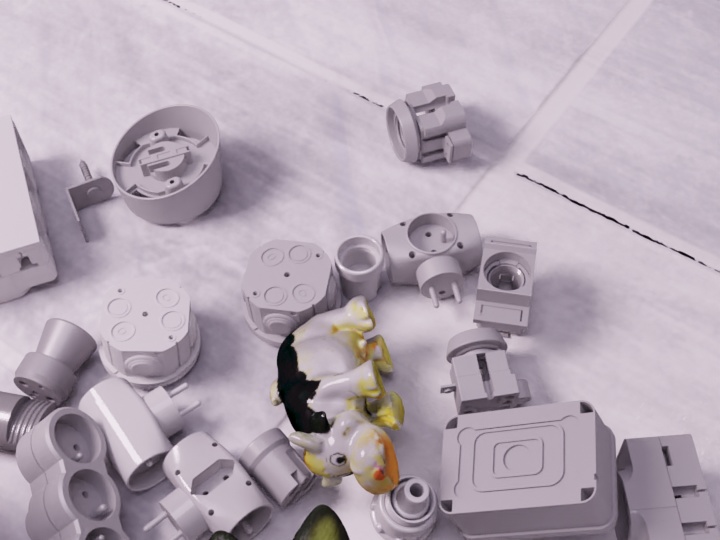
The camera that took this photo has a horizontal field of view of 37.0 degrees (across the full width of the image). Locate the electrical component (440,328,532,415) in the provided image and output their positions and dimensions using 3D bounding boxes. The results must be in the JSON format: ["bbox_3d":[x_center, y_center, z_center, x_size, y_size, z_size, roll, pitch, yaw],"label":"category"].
[{"bbox_3d":[0.092,0.078,0.822,0.066,0.048,0.055,-8,63,-3],"label":"electrical component"}]

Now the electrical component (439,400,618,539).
[{"bbox_3d":[0.118,0.141,0.745,0.113,0.057,0.078,-11,51,25],"label":"electrical component"}]

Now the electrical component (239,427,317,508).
[{"bbox_3d":[-0.059,0.145,0.785,0.040,0.040,0.046,-37,67,-21],"label":"electrical component"}]

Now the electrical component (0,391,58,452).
[{"bbox_3d":[-0.266,0.115,0.813,0.081,0.043,0.043,9,56,9],"label":"electrical component"}]

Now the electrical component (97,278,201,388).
[{"bbox_3d":[-0.167,0.048,0.846,0.080,0.051,0.080,2,54,-3],"label":"electrical component"}]

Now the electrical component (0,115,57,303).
[{"bbox_3d":[-0.321,-0.049,0.918,0.089,0.061,0.150,-18,56,-9],"label":"electrical component"}]

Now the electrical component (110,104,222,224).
[{"bbox_3d":[-0.167,-0.091,0.940,0.099,0.064,0.099,-1,55,2],"label":"electrical component"}]

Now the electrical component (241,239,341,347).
[{"bbox_3d":[-0.056,0.018,0.866,0.080,0.051,0.080,-1,55,2],"label":"electrical component"}]

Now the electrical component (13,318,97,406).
[{"bbox_3d":[-0.238,0.072,0.841,0.045,0.045,0.055,16,58,14],"label":"electrical component"}]

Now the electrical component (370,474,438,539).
[{"bbox_3d":[0.034,0.163,0.751,0.048,0.062,0.048,4,61,-7],"label":"electrical component"}]

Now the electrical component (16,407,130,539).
[{"bbox_3d":[-0.211,0.175,0.762,0.074,0.052,0.138,-37,62,28],"label":"electrical component"}]

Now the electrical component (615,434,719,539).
[{"bbox_3d":[0.209,0.166,0.751,0.056,0.050,0.089,-4,55,-2],"label":"electrical component"}]

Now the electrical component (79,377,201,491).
[{"bbox_3d":[-0.159,0.113,0.809,0.079,0.043,0.077,-31,59,-18],"label":"electrical component"}]

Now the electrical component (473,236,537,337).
[{"bbox_3d":[0.115,0.017,0.851,0.042,0.063,0.081,8,55,9],"label":"electrical component"}]

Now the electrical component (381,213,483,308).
[{"bbox_3d":[0.063,-0.004,0.880,0.077,0.044,0.079,-11,56,-5],"label":"electrical component"}]

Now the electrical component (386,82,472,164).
[{"bbox_3d":[0.058,-0.128,0.960,0.057,0.058,0.078,-16,56,-11],"label":"electrical component"}]

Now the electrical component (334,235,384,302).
[{"bbox_3d":[0.000,0.000,0.879,0.040,0.046,0.040,-1,55,2],"label":"electrical component"}]

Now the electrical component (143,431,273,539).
[{"bbox_3d":[-0.117,0.168,0.768,0.079,0.043,0.077,-36,61,-21],"label":"electrical component"}]
